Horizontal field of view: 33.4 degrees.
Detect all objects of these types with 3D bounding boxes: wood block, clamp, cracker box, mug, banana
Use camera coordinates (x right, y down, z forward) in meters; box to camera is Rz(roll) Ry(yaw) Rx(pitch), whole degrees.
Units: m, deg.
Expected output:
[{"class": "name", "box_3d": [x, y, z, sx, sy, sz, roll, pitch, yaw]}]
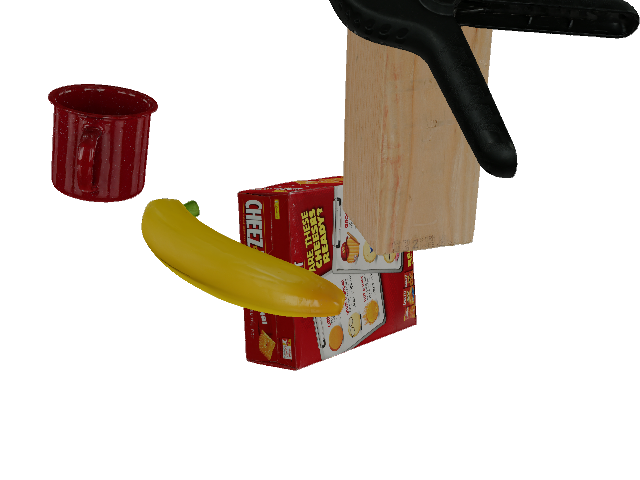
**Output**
[{"class": "wood block", "box_3d": [0.075, -0.103, 0.862, 0.090, 0.206, 0.091, -8, 29, -15]}, {"class": "clamp", "box_3d": [0.073, -0.133, 0.653, 0.210, 0.164, 0.036, 29, -33, 11]}, {"class": "cracker box", "box_3d": [0.011, 0.021, 1.049, 0.072, 0.164, 0.213, 3, 9, 36]}, {"class": "mug", "box_3d": [-0.191, -0.079, 0.921, 0.093, 0.081, 0.117, 7, 23, -5]}, {"class": "banana", "box_3d": [-0.065, 0.006, 0.687, 0.069, 0.037, 0.198, -16, 30, -30]}]
